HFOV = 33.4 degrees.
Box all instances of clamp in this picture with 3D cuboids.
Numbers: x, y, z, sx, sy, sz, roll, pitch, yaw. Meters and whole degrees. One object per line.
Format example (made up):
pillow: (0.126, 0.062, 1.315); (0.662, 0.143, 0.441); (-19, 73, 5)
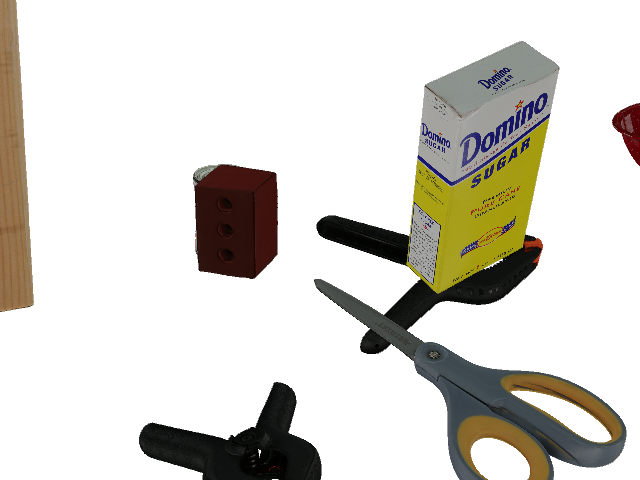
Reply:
clamp: (0.110, 0.033, 0.995); (0.210, 0.164, 0.036); (-3, -43, -8)
clamp: (-0.059, 0.150, 0.729); (0.120, 0.039, 0.171); (-19, 17, -9)

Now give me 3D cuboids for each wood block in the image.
wood block: (-0.221, -0.065, 0.600); (0.090, 0.206, 0.090); (-9, 27, -28)

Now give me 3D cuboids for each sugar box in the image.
sugar box: (0.116, -0.049, 0.778); (0.093, 0.176, 0.048); (-27, 54, -24)

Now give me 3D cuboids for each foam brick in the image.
foam brick: (-0.068, -0.016, 0.879); (0.053, 0.078, 0.051); (8, 24, 19)

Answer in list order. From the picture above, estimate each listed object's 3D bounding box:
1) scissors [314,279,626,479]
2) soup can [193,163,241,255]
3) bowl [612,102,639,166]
scissors: (0.056, 0.078, 0.559); (0.202, 0.016, 0.096); (20, 42, 27)
soup can: (-0.119, -0.034, 1.286); (0.068, 0.102, 0.068); (0, 26, 0)
bowl: (0.349, -0.086, 0.971); (0.162, 0.055, 0.162); (-5, 22, 2)
